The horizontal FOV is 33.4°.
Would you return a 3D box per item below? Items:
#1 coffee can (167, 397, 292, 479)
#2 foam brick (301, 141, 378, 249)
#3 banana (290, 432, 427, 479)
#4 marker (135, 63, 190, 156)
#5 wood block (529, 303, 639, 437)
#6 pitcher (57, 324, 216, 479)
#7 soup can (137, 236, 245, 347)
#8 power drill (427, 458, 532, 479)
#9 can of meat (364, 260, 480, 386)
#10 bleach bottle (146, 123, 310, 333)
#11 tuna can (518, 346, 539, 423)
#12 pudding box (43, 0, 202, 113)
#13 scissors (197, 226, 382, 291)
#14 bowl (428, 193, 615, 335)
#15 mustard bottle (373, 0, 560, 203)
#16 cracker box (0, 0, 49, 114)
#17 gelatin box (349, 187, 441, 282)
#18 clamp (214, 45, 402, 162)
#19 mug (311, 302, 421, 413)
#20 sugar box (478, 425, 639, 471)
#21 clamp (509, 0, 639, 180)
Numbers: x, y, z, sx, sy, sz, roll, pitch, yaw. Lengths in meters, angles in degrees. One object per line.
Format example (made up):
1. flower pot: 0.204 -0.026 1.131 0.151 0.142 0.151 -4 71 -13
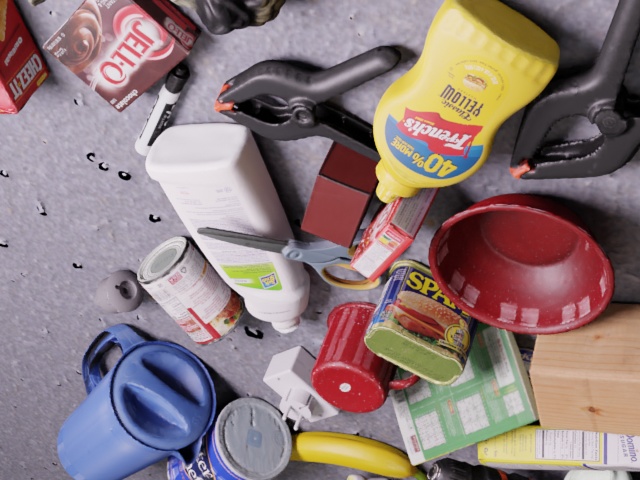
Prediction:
1. coffee can: -0.113 0.265 1.310 0.102 0.102 0.141 36 138 -13
2. foam brick: 0.021 -0.041 0.959 0.051 0.053 0.078 22 140 2
3. banana: 0.030 0.261 1.289 0.198 0.037 0.069 9 137 17
4. marker: -0.145 -0.120 0.979 0.020 0.020 0.121 30 139 -7
5. wood block: 0.305 0.120 0.968 0.206 0.090 0.091 2 136 24
6. pitcher: -0.241 0.215 1.314 0.144 0.149 0.243 23 145 -22
7. soup can: -0.135 0.054 1.123 0.069 0.068 0.102 -16 125 37
8. power drill: 0.163 0.300 1.212 0.184 0.057 0.188 25 152 -20
9. can of meat: 0.101 0.080 1.026 0.102 0.083 0.058 26 143 -2
10. bleach bottle: -0.076 0.001 1.044 0.103 0.068 0.251 1 136 23
11. tuna can: 0.204 0.149 1.089 0.086 0.033 0.086 13 138 12
12. pudding box: -0.171 -0.173 0.920 0.090 0.039 0.114 42 136 -19
13. scissors: -0.007 0.001 0.991 0.201 0.016 0.096 25 132 -37
14. bowl: 0.179 0.011 0.937 0.162 0.055 0.162 13 138 12
15. mustard bottle: 0.097 -0.098 0.838 0.096 0.058 0.192 28 131 -8
16. cracker box: -0.361 -0.212 0.943 0.164 0.072 0.213 4 136 23
17. gelatin box: 0.067 -0.017 0.935 0.030 0.089 0.073 34 138 -6
18. clamp: -0.005 -0.122 0.897 0.171 0.039 0.120 10 132 6
19. mug: 0.051 0.126 1.100 0.117 0.081 0.093 9 137 17
20. sugar box: 0.260 0.214 1.098 0.176 0.048 0.093 -7 163 28
21. clamp: 0.219 -0.109 0.805 0.210 0.036 0.164 -24 119 41
